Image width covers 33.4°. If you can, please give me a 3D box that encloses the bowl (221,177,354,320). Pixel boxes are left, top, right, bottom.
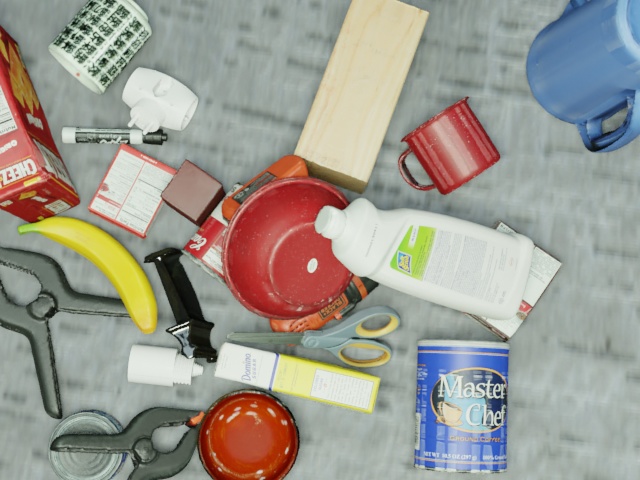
[{"bbox_3d":[-0.019,0.018,1.119,0.161,0.055,0.162,-7,110,-21],"label":"bowl"}]

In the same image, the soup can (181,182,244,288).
[{"bbox_3d":[-0.100,-0.006,1.210,0.068,0.068,0.102,38,83,3],"label":"soup can"}]

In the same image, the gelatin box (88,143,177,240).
[{"bbox_3d":[-0.215,-0.056,1.233,0.073,0.030,0.089,26,83,0],"label":"gelatin box"}]

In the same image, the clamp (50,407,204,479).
[{"bbox_3d":[-0.205,0.228,1.165,0.171,0.039,0.120,-38,94,-33],"label":"clamp"}]

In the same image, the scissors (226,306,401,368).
[{"bbox_3d":[0.005,0.096,1.167,0.201,0.016,0.096,19,120,-32],"label":"scissors"}]

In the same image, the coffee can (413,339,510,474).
[{"bbox_3d":[0.156,0.182,1.177,0.103,0.103,0.140,2,83,-1],"label":"coffee can"}]

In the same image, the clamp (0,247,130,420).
[{"bbox_3d":[-0.301,0.074,1.211,0.164,0.036,0.210,-40,83,-14],"label":"clamp"}]

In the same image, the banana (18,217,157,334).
[{"bbox_3d":[-0.246,0.029,1.207,0.198,0.037,0.069,35,62,11],"label":"banana"}]

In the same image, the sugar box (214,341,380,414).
[{"bbox_3d":[-0.026,0.151,1.181,0.176,0.093,0.048,15,82,0],"label":"sugar box"}]

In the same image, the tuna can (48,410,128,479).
[{"bbox_3d":[-0.260,0.234,1.195,0.086,0.034,0.086,0,84,-1],"label":"tuna can"}]

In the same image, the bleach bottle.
[{"bbox_3d":[0.107,0.008,1.117,0.250,0.068,0.102,20,80,-30],"label":"bleach bottle"}]

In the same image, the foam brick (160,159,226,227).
[{"bbox_3d":[-0.143,-0.051,1.210,0.051,0.078,0.053,36,84,1],"label":"foam brick"}]

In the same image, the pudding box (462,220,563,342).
[{"bbox_3d":[0.210,0.047,1.227,0.090,0.039,0.113,35,82,4],"label":"pudding box"}]

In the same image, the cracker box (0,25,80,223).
[{"bbox_3d":[-0.345,-0.136,1.172,0.072,0.164,0.214,-24,84,-2],"label":"cracker box"}]

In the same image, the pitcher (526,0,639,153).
[{"bbox_3d":[0.326,-0.199,1.156,0.149,0.243,0.145,41,82,-3],"label":"pitcher"}]

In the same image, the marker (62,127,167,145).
[{"bbox_3d":[-0.239,-0.121,1.245,0.121,0.020,0.020,1,83,-1],"label":"marker"}]

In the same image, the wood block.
[{"bbox_3d":[0.045,-0.168,1.222,0.090,0.091,0.206,21,83,1],"label":"wood block"}]

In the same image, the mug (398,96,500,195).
[{"bbox_3d":[0.143,-0.099,1.224,0.117,0.093,0.081,-33,90,26],"label":"mug"}]

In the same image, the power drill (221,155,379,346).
[{"bbox_3d":[-0.008,0.001,1.182,0.184,0.057,0.187,-37,114,-12],"label":"power drill"}]
